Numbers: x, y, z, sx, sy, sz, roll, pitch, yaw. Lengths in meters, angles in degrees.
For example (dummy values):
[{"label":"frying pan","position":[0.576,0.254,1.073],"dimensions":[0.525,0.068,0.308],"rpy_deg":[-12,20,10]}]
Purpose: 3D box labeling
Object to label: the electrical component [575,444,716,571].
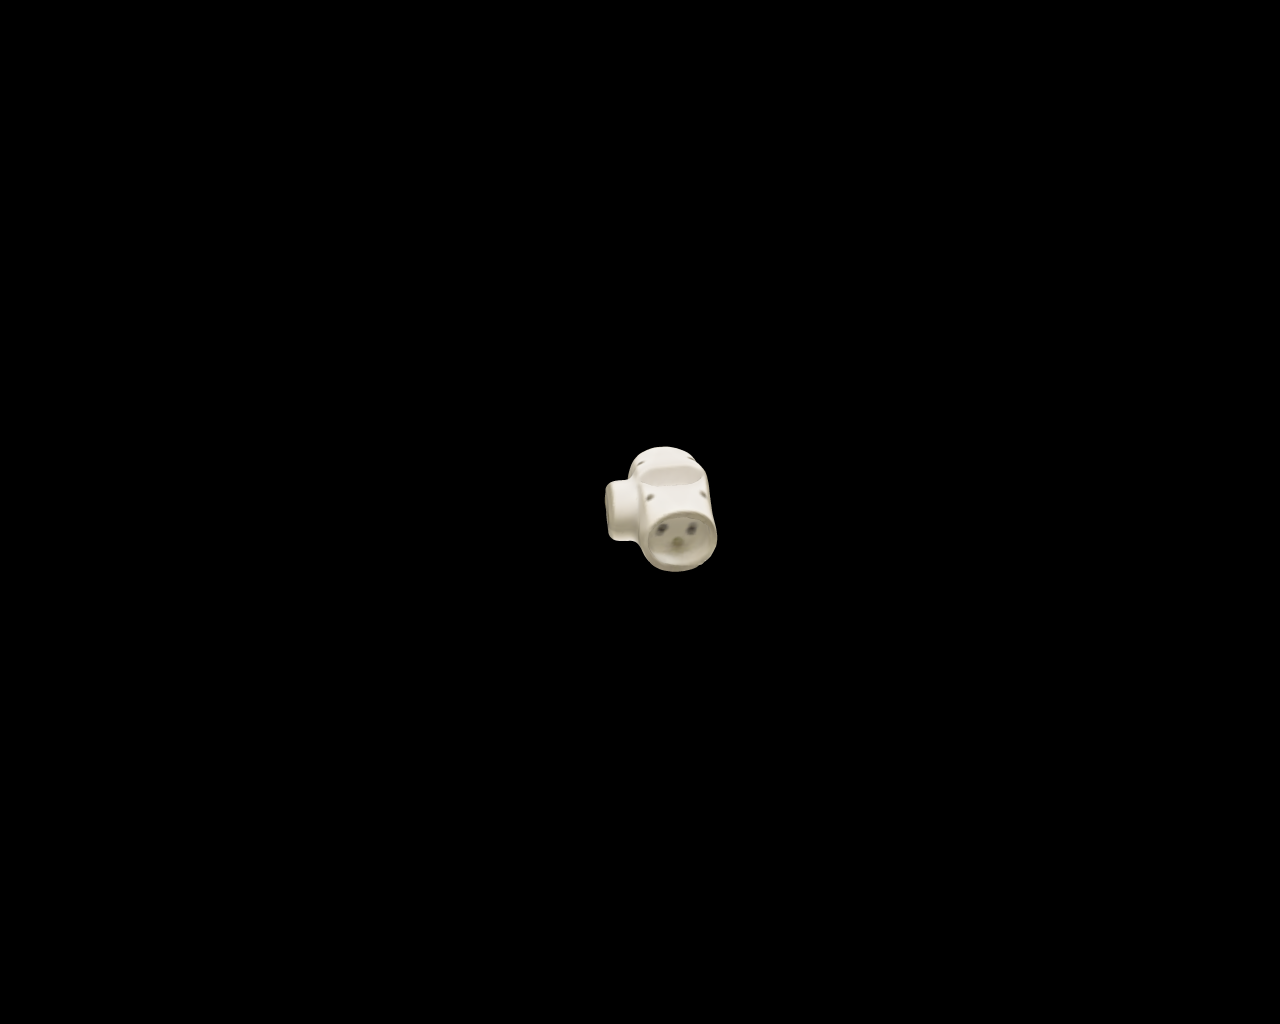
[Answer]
[{"label":"electrical component","position":[0.001,-0.003,0.650],"dimensions":[0.079,0.043,0.077],"rpy_deg":[-3,34,-5]}]
